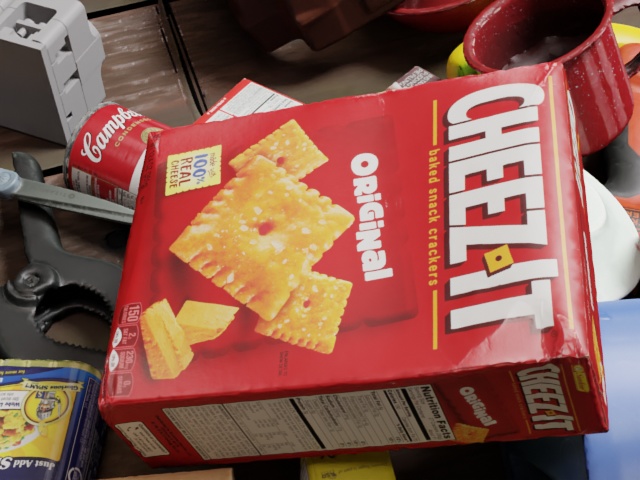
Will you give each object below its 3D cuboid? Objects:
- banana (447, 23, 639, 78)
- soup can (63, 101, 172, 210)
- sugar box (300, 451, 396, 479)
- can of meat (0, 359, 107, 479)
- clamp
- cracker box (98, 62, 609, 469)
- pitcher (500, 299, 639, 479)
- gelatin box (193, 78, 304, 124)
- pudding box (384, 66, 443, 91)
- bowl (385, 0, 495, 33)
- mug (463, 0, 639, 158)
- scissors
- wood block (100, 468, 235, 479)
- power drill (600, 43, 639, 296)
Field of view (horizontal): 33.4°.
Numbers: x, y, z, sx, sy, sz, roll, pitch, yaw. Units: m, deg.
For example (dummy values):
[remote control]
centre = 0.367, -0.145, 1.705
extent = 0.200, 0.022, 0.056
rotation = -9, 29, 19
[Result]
[banana]
centre = 0.161, -0.131, 0.762
extent = 0.197, 0.037, 0.070
rotation = -14, 42, -27
[soup can]
centre = -0.105, -0.040, 0.689
extent = 0.102, 0.068, 0.068
rotation = 24, 54, 20
[sugar box]
centre = 0.028, 0.184, 0.477
extent = 0.048, 0.093, 0.176
rotation = -11, 51, -7
[can of meat]
centre = -0.167, 0.112, 0.570
extent = 0.102, 0.057, 0.084
rotation = 1, 48, 3
[clamp]
centre = -0.171, 0.027, 0.654
extent = 0.210, 0.036, 0.164
rotation = 23, 53, 19
[cracker box]
centre = 0.015, 0.011, 0.495
extent = 0.214, 0.072, 0.164
rotation = -8, 52, 17
[pitcher]
centre = 0.219, 0.091, 0.525
extent = 0.242, 0.145, 0.149
rotation = -6, 72, -7
[gelatin box]
centre = -0.038, -0.067, 0.733
extent = 0.089, 0.030, 0.073
rotation = 26, 54, 23
[pudding box]
centre = 0.066, -0.060, 0.717
extent = 0.090, 0.039, 0.113
rotation = 33, 58, 26
[bowl]
centre = 0.106, -0.209, 0.813
extent = 0.162, 0.055, 0.162
rotation = -16, 47, 18
[mug]
centre = 0.156, -0.109, 0.662
extent = 0.117, 0.081, 0.093
rotation = -30, 38, 4
[scissors]
centre = -0.216, -0.025, 0.669
extent = 0.202, 0.016, 0.096
rotation = 27, 57, 22
[wood block]
centre = -0.138, 0.173, 0.494
extent = 0.206, 0.091, 0.090
rotation = -4, 51, -2
[power drill]
centre = 0.240, -0.042, 0.682
extent = 0.184, 0.057, 0.187
rotation = 12, 51, 13
